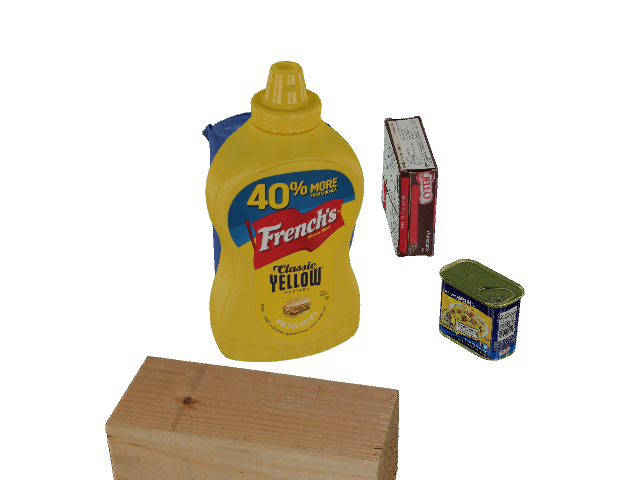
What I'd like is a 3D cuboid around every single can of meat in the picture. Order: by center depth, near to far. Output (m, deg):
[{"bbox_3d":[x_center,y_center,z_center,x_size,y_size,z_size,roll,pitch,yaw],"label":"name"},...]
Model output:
[{"bbox_3d":[0.186,0.082,1.254,0.057,0.084,0.102,-23,37,-34],"label":"can of meat"}]

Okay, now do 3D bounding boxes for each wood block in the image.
[{"bbox_3d":[-0.048,0.161,0.824,0.206,0.090,0.090,6,33,13],"label":"wood block"}]

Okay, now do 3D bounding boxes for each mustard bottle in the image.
[{"bbox_3d":[-0.021,-0.018,0.654,0.096,0.192,0.058,-8,33,-14],"label":"mustard bottle"}]

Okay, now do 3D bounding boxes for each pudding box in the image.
[{"bbox_3d":[0.081,-0.051,0.979,0.039,0.090,0.113,-3,32,-5],"label":"pudding box"}]

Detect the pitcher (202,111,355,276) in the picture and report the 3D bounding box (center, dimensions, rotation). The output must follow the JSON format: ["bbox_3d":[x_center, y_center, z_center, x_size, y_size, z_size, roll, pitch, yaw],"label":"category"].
[{"bbox_3d":[-0.049,-0.011,1.161,0.144,0.243,0.149,-4,22,-17],"label":"pitcher"}]
